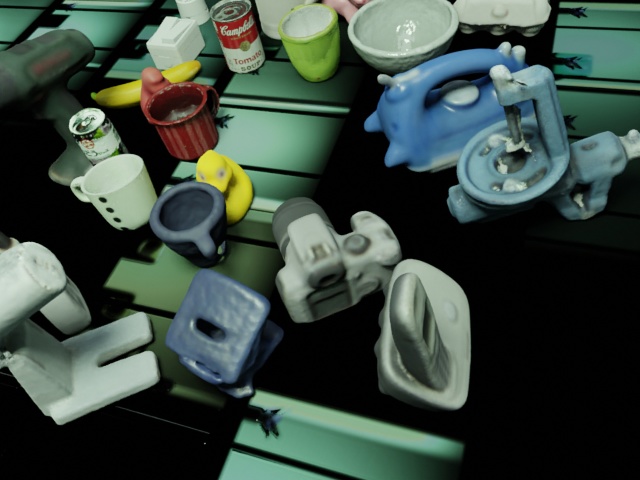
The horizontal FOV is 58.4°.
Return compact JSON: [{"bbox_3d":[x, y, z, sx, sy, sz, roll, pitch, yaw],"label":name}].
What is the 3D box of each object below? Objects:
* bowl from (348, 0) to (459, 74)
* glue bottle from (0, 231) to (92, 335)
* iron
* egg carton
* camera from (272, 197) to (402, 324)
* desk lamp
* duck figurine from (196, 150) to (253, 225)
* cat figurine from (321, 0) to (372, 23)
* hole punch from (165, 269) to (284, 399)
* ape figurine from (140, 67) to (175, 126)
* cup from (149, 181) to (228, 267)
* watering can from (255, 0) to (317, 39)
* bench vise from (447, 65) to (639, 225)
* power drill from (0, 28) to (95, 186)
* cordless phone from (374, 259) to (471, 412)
[{"bbox_3d":[0.130,-0.309,0.891,0.167,0.075,0.167,-5,52,7],"label":"bowl"},{"bbox_3d":[-0.323,0.039,0.653,0.037,0.173,0.078,-31,53,-12],"label":"glue bottle"},{"bbox_3d":[0.188,-0.192,0.747,0.258,0.142,0.118,-20,52,-4],"label":"iron"},{"bbox_3d":[0.290,-0.377,0.914,0.150,0.069,0.107,8,55,17],"label":"egg carton"},{"bbox_3d":[0.006,0.002,0.661,0.143,0.101,0.136,-23,52,-6],"label":"camera"},{"bbox_3d":[-0.301,0.098,0.578,0.203,0.214,0.117,-23,52,-6],"label":"desk lamp"},{"bbox_3d":[-0.135,-0.082,0.764,0.077,0.086,0.104,-10,52,4],"label":"duck figurine"},{"bbox_3d":[0.052,-0.418,0.962,0.127,0.118,0.067,10,56,18],"label":"cat figurine"},{"bbox_3d":[-0.105,0.100,0.615,0.108,0.091,0.101,23,60,26],"label":"hole punch"},{"bbox_3d":[-0.251,-0.226,0.893,0.076,0.092,0.078,28,63,28],"label":"ape figurine"},{"bbox_3d":[-0.143,-0.002,0.698,0.092,0.095,0.117,-30,53,-11],"label":"cup"},{"bbox_3d":[-0.078,-0.449,0.964,0.172,0.194,0.101,0,53,12],"label":"watering can"},{"bbox_3d":[0.243,-0.113,0.625,0.207,0.220,0.121,-22,52,-5],"label":"bench vise"},{"bbox_3d":[-0.388,-0.180,0.811,0.075,0.209,0.230,15,58,22],"label":"power drill"},{"bbox_3d":[0.097,0.066,0.540,0.094,0.185,0.147,0,53,12],"label":"cordless phone"}]
